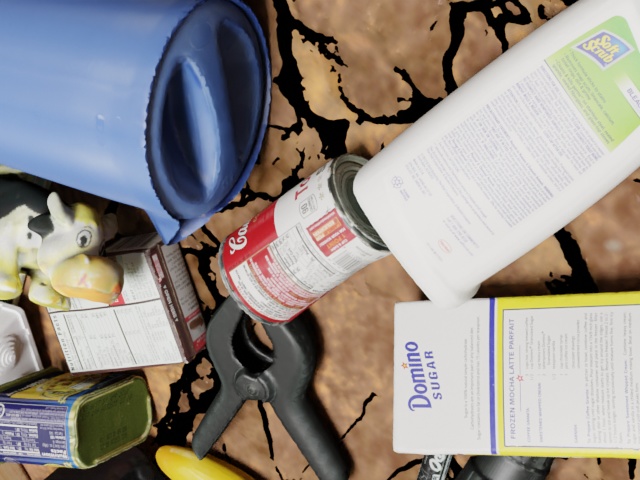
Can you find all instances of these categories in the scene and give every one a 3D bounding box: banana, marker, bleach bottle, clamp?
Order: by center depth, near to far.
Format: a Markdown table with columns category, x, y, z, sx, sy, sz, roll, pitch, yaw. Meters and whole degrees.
| category | x | y | z | sx | sy | sz | roll | pitch | yaw |
| --- | --- | --- | --- | --- | --- | --- | --- | --- | --- |
| bleach bottle | 0.138 | -0.065 | 0.555 | 0.251 | 0.068 | 0.102 | -35 | 95 | 32 |
| marker | 0.080 | 0.133 | 0.700 | 0.020 | 0.020 | 0.121 | 21 | 121 | 16 |
| clamp | -0.048 | 0.097 | 0.736 | 0.120 | 0.039 | 0.171 | -2 | 113 | 19 |
| banana | -0.042 | 0.220 | 0.791 | 0.198 | 0.037 | 0.070 | 49 | 125 | -1 |

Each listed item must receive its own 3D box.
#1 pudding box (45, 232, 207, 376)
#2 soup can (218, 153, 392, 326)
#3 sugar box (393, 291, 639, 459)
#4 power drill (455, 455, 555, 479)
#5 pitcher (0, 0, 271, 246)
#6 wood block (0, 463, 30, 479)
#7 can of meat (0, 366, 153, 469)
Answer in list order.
| category | x | y | z | sx | sy | sz | roll | pitch | yaw |
| --- | --- | --- | --- | --- | --- | --- | --- | --- | --- |
| pudding box | -0.142 | 0.046 | 0.760 | 0.114 | 0.039 | 0.090 | -8 | 108 | 31 |
| soup can | -0.004 | 0.001 | 0.652 | 0.102 | 0.068 | 0.068 | -35 | 95 | 33 |
| sugar box | 0.130 | 0.079 | 0.615 | 0.176 | 0.048 | 0.093 | -4 | 78 | 31 |
| power drill | 0.157 | 0.212 | 0.664 | 0.188 | 0.057 | 0.184 | 29 | 105 | 9 |
| pitcher | -0.160 | -0.108 | 0.651 | 0.243 | 0.149 | 0.145 | 14 | 152 | 24 |
| wood block | -0.319 | 0.192 | 0.886 | 0.091 | 0.090 | 0.206 | -21 | 102 | 31 |
| can of meat | -0.184 | 0.130 | 0.781 | 0.084 | 0.102 | 0.057 | -1 | 97 | 24 |
